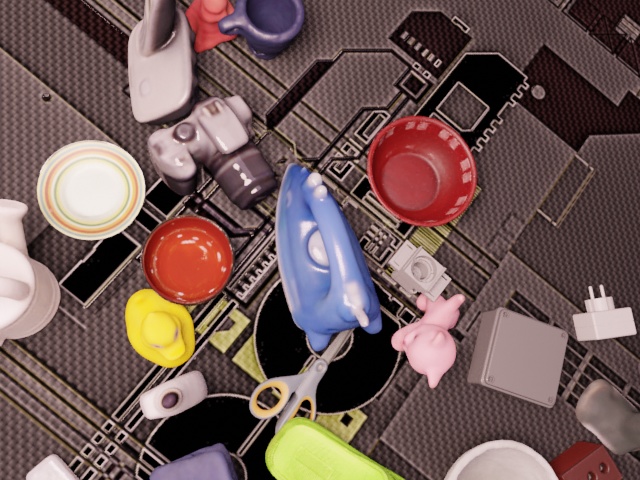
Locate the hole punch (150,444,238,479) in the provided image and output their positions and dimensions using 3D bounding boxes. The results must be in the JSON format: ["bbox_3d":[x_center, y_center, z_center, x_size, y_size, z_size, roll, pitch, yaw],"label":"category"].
[{"bbox_3d":[-0.140,0.302,0.654,0.101,0.091,0.108,-18,82,-15],"label":"hole punch"}]

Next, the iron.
[{"bbox_3d":[0.007,0.003,0.723,0.119,0.141,0.258,-15,82,-14],"label":"iron"}]

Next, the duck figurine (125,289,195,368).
[{"bbox_3d":[-0.194,0.104,0.688,0.077,0.086,0.104,-33,86,-16],"label":"duck figurine"}]

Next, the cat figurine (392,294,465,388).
[{"bbox_3d":[0.148,0.123,0.739,0.067,0.117,0.128,35,74,-2],"label":"cat figurine"}]

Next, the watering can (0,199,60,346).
[{"bbox_3d":[-0.354,0.044,0.611,0.101,0.194,0.173,-10,80,-13],"label":"watering can"}]

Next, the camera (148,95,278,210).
[{"bbox_3d":[-0.128,-0.103,0.739,0.143,0.100,0.137,-34,86,-16],"label":"camera"}]

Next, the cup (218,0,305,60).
[{"bbox_3d":[-0.084,-0.289,0.791,0.118,0.095,0.092,-21,83,-15],"label":"cup"}]

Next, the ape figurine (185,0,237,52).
[{"bbox_3d":[-0.147,-0.309,0.783,0.078,0.092,0.076,13,76,-8],"label":"ape figurine"}]

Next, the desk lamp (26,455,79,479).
[{"bbox_3d":[-0.262,0.335,0.558,0.118,0.213,0.203,-42,89,-16],"label":"desk lamp"}]

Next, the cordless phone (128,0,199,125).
[{"bbox_3d":[-0.198,-0.238,0.709,0.094,0.185,0.147,-7,80,-13],"label":"cordless phone"}]

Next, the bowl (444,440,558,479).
[{"bbox_3d":[0.220,0.338,0.730,0.167,0.074,0.167,3,78,-11],"label":"bowl"}]

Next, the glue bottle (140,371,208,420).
[{"bbox_3d":[-0.164,0.175,0.634,0.078,0.173,0.037,-21,83,-15],"label":"glue bottle"}]

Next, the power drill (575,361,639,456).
[{"bbox_3d":[0.431,0.230,0.728,0.229,0.208,0.076,42,74,0],"label":"power drill"}]
